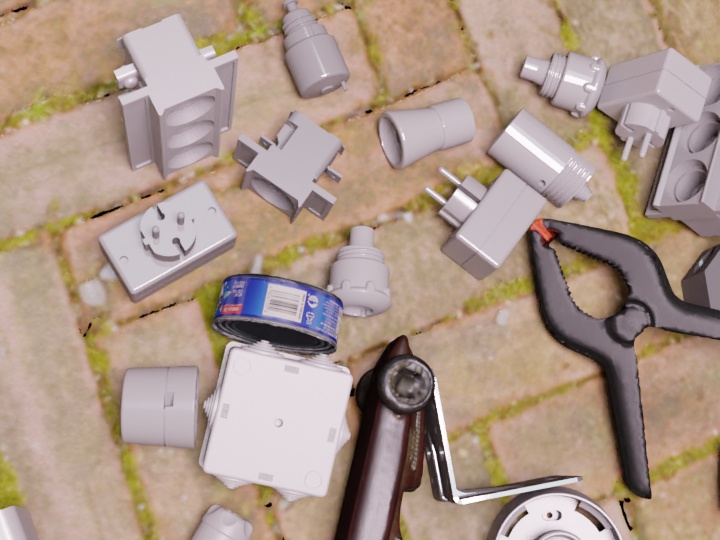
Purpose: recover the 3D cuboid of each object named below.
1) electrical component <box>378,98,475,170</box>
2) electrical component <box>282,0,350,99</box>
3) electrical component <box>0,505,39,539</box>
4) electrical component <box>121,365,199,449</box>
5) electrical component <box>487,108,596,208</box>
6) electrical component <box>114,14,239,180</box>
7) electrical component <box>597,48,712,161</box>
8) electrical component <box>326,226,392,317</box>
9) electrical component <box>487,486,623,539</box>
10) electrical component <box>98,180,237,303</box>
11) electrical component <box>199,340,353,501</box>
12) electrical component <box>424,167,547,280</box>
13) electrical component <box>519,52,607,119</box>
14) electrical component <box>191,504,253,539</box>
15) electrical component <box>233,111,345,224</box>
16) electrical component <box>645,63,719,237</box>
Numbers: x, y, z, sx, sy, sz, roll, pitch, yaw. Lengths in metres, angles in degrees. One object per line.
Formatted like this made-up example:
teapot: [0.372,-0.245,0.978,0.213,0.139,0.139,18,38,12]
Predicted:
electrical component: [0.052,-0.104,0.797,0.065,0.044,0.044,-18,82,-18]
electrical component: [-0.037,-0.163,0.794,0.040,0.040,0.078,-21,82,-14]
electrical component: [-0.251,0.195,0.660,0.113,0.078,0.057,-22,80,-14]
electrical component: [-0.133,0.091,0.716,0.047,0.055,0.055,2,78,-6]
electrical component: [0.140,-0.079,0.805,0.081,0.043,0.043,39,74,0]
electrical component: [-0.127,-0.116,0.726,0.079,0.121,0.063,-26,81,-14]
electrical component: [0.216,-0.117,0.810,0.047,0.066,0.076,28,74,-26]
electrical component: [0.000,0.000,0.764,0.048,0.048,0.062,7,69,-9]
electrical component: [0.137,0.200,0.747,0.099,0.064,0.099,-1,79,4]
electrical component: [-0.130,-0.023,0.729,0.083,0.075,0.047,-31,85,-15]
electrical component: [-0.056,0.100,0.722,0.100,0.048,0.099,14,86,-7]
electrical component: [0.083,-0.044,0.786,0.077,0.047,0.065,38,74,0]
electrical component: [0.154,-0.146,0.823,0.062,0.048,0.048,18,75,1]
electrical component: [-0.098,0.188,0.710,0.035,0.035,0.061,30,77,-3]
electrical component: [-0.048,-0.076,0.773,0.081,0.042,0.063,34,71,-2]
electrical component: [0.274,-0.091,0.818,0.063,0.079,0.121,30,72,-33]
